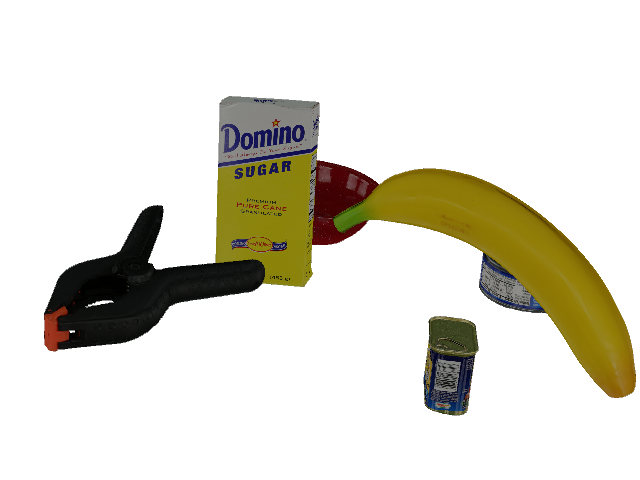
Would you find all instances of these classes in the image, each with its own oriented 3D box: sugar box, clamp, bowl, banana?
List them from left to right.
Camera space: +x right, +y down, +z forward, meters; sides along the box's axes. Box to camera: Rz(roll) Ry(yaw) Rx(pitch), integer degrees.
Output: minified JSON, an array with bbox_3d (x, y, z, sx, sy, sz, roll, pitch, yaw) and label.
[{"bbox_3d":[-0.139,0.025,0.782,0.171,0.039,0.120,-21,38,-40],"label":"clamp"},{"bbox_3d":[-0.052,-0.048,1.031,0.093,0.176,0.048,4,16,8],"label":"sugar box"},{"bbox_3d":[-0.008,-0.039,1.244,0.162,0.055,0.162,7,27,-4],"label":"bowl"},{"bbox_3d":[0.107,0.012,0.616,0.198,0.070,0.037,32,19,10],"label":"banana"}]

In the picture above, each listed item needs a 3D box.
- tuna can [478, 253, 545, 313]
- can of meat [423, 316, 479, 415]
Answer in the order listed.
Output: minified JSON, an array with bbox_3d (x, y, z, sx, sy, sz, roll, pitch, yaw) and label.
[{"bbox_3d":[0.179,0.027,0.904,0.086,0.034,0.086,2,25,-1],"label":"tuna can"},{"bbox_3d":[0.154,0.150,1.278,0.057,0.084,0.102,6,19,3],"label":"can of meat"}]
